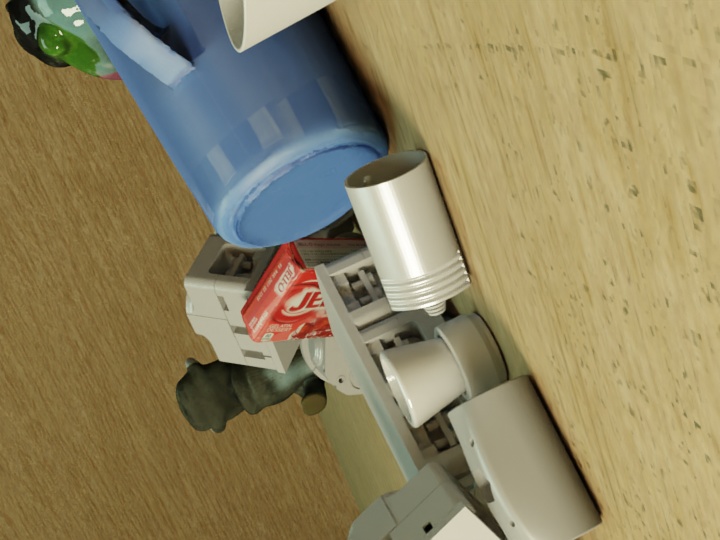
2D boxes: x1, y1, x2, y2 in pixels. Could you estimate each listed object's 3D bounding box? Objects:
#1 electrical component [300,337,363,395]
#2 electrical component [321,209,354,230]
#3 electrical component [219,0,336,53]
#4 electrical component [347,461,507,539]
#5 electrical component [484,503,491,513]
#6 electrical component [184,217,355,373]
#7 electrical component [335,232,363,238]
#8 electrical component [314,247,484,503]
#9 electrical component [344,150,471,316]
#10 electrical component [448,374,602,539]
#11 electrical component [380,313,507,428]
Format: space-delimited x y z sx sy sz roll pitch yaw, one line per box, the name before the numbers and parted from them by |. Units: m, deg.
electrical component | -0.002 0.054 0.815 0.080 0.080 0.051 69 167 -19
electrical component | -0.033 -0.062 0.713 0.058 0.078 0.057 18 -162 -41
electrical component | -0.047 -0.161 0.506 0.099 0.064 0.099 156 90 -83
electrical component | 0.060 0.183 0.561 0.150 0.089 0.061 45 -179 -20
electrical component | 0.072 0.177 0.736 0.076 0.083 0.047 -13 -104 -59
electrical component | -0.066 -0.013 0.791 0.089 0.062 0.150 73 -149 -45
electrical component | 0.000 0.000 0.777 0.078 0.040 0.040 -131 19 -66
electrical component | 0.035 0.064 0.646 0.089 0.062 0.150 78 165 -59
electrical component | 0.026 -0.014 0.537 0.043 0.043 0.081 -133 20 -68
electrical component | 0.077 0.098 0.528 0.079 0.043 0.077 95 150 -75
electrical component | 0.044 0.052 0.572 0.045 0.055 0.045 156 90 -83
